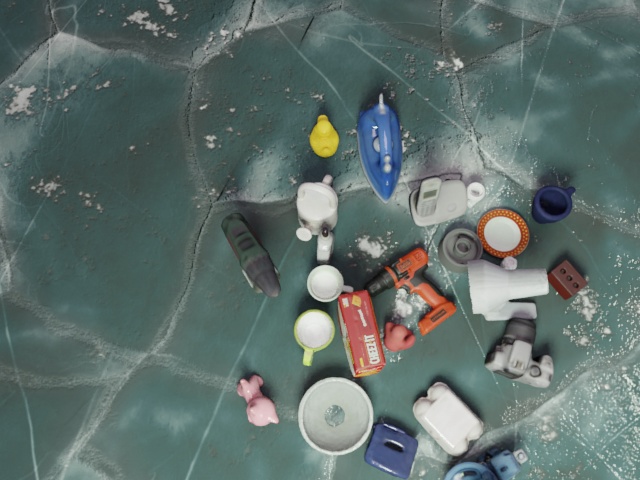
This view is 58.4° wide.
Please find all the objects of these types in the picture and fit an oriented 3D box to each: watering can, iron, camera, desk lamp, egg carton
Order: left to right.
[{"bbox_3d":[-0.007,-0.080,1.381,0.101,0.194,0.173,-1,72,0],"label":"watering can"},{"bbox_3d":[0.162,-0.235,1.456,0.118,0.141,0.258,-5,73,-1],"label":"iron"},{"bbox_3d":[0.287,0.405,1.293,0.107,0.069,0.150,-43,77,-12],"label":"egg carton"},{"bbox_3d":[0.419,0.114,1.307,0.203,0.213,0.118,-2,72,0],"label":"desk lamp"},{"bbox_3d":[0.472,0.256,1.321,0.143,0.101,0.137,20,74,7],"label":"camera"}]

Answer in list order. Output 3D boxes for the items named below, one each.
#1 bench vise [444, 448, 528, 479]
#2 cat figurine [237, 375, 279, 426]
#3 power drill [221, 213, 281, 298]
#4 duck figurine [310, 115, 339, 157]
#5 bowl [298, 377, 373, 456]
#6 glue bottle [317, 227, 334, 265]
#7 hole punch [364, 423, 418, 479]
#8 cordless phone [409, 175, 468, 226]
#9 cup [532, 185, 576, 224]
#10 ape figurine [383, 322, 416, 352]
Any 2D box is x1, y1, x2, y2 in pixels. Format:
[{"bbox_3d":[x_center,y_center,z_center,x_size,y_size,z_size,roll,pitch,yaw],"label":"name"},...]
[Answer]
[{"bbox_3d":[0.339,0.494,1.185,0.121,0.220,0.207,38,77,12],"label":"bench vise"},{"bbox_3d":[-0.142,0.365,1.283,0.067,0.118,0.127,-31,75,-9],"label":"cat figurine"},{"bbox_3d":[-0.148,0.053,1.333,0.076,0.208,0.229,-31,75,-9],"label":"power drill"},{"bbox_3d":[0.011,-0.276,1.499,0.077,0.086,0.104,-5,73,-1],"label":"duck figurine"},{"bbox_3d":[0.035,0.397,1.294,0.167,0.075,0.167,0,73,0],"label":"bowl"},{"bbox_3d":[0.013,0.005,1.365,0.037,0.173,0.078,9,73,4],"label":"glue bottle"},{"bbox_3d":[0.156,0.463,1.264,0.108,0.091,0.101,21,74,7],"label":"hole punch"},{"bbox_3d":[0.295,-0.111,1.393,0.147,0.185,0.094,-17,73,-5],"label":"cordless phone"},{"bbox_3d":[0.577,-0.086,1.431,0.118,0.095,0.091,-35,75,-10],"label":"cup"},{"bbox_3d":[0.183,0.222,1.339,0.076,0.092,0.077,-37,76,-10],"label":"ape figurine"}]
